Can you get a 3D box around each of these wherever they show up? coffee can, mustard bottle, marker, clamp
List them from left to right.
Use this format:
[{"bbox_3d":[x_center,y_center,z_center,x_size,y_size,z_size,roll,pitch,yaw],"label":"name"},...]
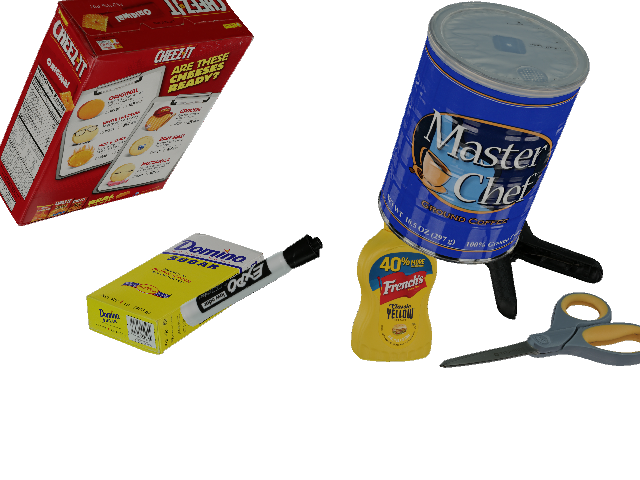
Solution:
[{"bbox_3d":[-0.051,0.030,0.803,0.121,0.020,0.020,-29,-8,15],"label":"marker"},{"bbox_3d":[0.091,0.047,1.278,0.096,0.192,0.058,0,14,-13],"label":"mustard bottle"},{"bbox_3d":[0.103,-0.070,0.701,0.102,0.140,0.103,9,39,-7],"label":"coffee can"},{"bbox_3d":[0.197,0.006,1.070,0.120,0.039,0.171,-9,44,-21],"label":"clamp"}]

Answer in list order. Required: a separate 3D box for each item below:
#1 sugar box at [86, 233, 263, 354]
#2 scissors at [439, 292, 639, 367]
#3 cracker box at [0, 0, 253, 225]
[{"bbox_3d":[-0.145,0.050,1.093,0.093,0.048,0.175,17,33,27],"label":"sugar box"},{"bbox_3d":[0.177,0.073,0.868,0.201,0.016,0.096,2,32,-16],"label":"scissors"},{"bbox_3d":[-0.177,-0.117,0.926,0.163,0.072,0.214,-19,-24,-43],"label":"cracker box"}]
